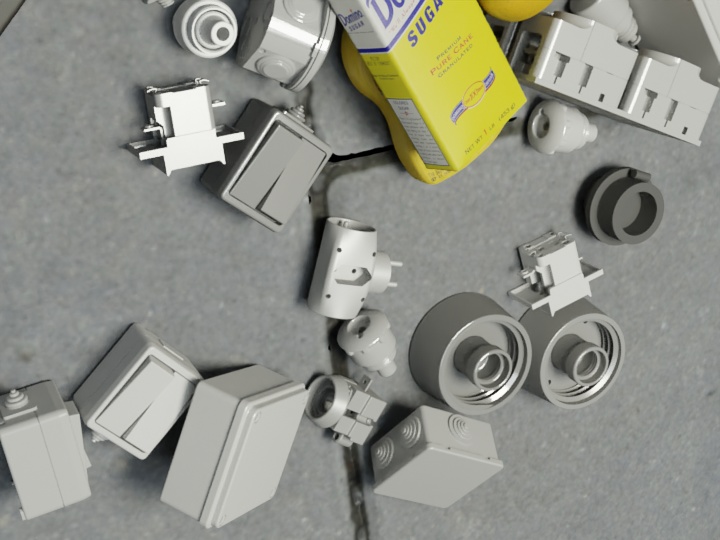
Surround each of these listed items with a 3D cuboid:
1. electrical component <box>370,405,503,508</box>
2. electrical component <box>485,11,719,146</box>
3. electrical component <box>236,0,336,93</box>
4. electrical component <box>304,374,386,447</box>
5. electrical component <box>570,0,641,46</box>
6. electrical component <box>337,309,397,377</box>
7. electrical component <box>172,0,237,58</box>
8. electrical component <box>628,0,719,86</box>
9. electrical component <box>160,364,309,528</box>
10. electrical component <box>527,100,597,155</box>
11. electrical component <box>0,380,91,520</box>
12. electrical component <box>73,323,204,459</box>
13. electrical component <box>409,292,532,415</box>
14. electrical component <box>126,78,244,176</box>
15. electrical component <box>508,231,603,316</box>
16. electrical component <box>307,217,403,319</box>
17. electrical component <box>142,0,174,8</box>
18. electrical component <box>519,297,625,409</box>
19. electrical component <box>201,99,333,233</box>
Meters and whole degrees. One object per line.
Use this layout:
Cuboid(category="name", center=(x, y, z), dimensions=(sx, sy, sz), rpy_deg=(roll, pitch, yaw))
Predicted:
Cuboid(category="electrical component", center=(0.068, 0.171, 0.987), dimensions=(0.100, 0.048, 0.100), rpy_deg=(19, 134, -31))
Cuboid(category="electrical component", center=(0.201, -0.169, 0.916), dimensions=(0.186, 0.105, 0.060), rpy_deg=(14, 101, -30))
Cuboid(category="electrical component", center=(-0.055, -0.178, 0.803), dimensions=(0.051, 0.080, 0.080), rpy_deg=(17, 100, -25))
Cuboid(category="electrical component", center=(-0.016, 0.120, 0.950), dimensions=(0.055, 0.048, 0.066), rpy_deg=(27, 95, -39))
Cuboid(category="electrical component", center=(0.219, -0.224, 0.944), dimensions=(0.078, 0.040, 0.040), rpy_deg=(33, 92, -32))
Cuboid(category="electrical component", center=(0.012, 0.068, 0.946), dimensions=(0.048, 0.048, 0.062), rpy_deg=(-39, 127, -9))
Cuboid(category="electrical component", center=(-0.110, -0.176, 0.785), dimensions=(0.043, 0.062, 0.043), rpy_deg=(-9, 112, -24))
Cuboid(category="electrical component", center=(0.288, -0.222, 0.939), dimensions=(0.056, 0.109, 0.108), rpy_deg=(-42, 121, -10))
Cuboid(category="electrical component", center=(-0.101, 0.141, 0.878), dimensions=(0.109, 0.056, 0.108), rpy_deg=(-8, 119, -68))
Cuboid(category="electrical component", center=(0.184, -0.125, 0.961), dimensions=(0.062, 0.048, 0.048), rpy_deg=(2, 107, -34))
Cuboid(category="electrical component", center=(-0.246, 0.131, 0.829), dimensions=(0.061, 0.062, 0.096), rpy_deg=(-18, 115, -20))
Cuboid(category="electrical component", center=(-0.179, 0.102, 0.852), dimensions=(0.062, 0.061, 0.096), rpy_deg=(41, 87, -31))
Cuboid(category="electrical component", center=(0.107, 0.081, 0.987), dimensions=(0.108, 0.060, 0.108), rpy_deg=(-9, 112, -24))
Cuboid(category="electrical component", center=(-0.134, -0.109, 0.810), dimensions=(0.081, 0.042, 0.063), rpy_deg=(-15, 111, -22))
Cuboid(category="electrical component", center=(0.180, 0.001, 1.006), dimensions=(0.081, 0.042, 0.063), rpy_deg=(-25, 116, -17))
Cuboid(category="electrical component", center=(0.000, 0.000, 0.915), dimensions=(0.079, 0.043, 0.077), rpy_deg=(7, 105, -29))
Cuboid(category="electrical component", center=(-0.155, -0.223, 0.757), dimensions=(0.043, 0.043, 0.081), rpy_deg=(-34, 120, -12))
Cuboid(category="electrical component", center=(0.205, 0.082, 1.036), dimensions=(0.108, 0.060, 0.108), rpy_deg=(-9, 112, -24))
Cuboid(category="electrical component", center=(-0.068, -0.086, 0.839), dimensions=(0.062, 0.061, 0.096), rpy_deg=(32, 92, -32))
